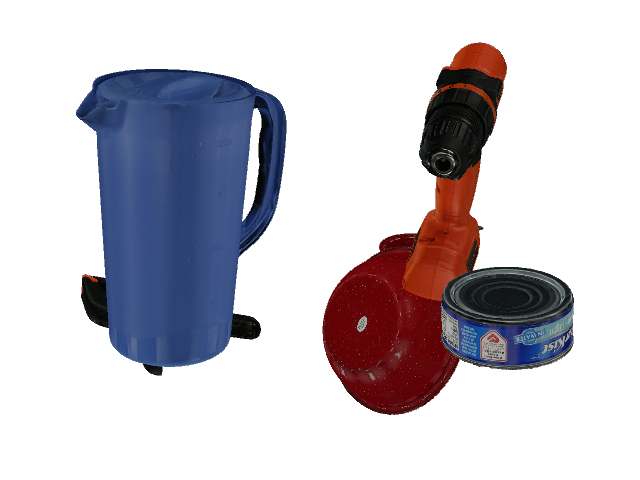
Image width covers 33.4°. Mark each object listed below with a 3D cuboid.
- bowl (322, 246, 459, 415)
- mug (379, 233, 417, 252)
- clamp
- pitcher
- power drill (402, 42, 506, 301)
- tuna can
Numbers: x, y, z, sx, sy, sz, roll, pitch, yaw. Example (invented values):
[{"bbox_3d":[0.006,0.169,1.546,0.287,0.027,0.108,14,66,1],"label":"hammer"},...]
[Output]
[{"bbox_3d":[0.055,0.080,0.997,0.162,0.162,0.055,0,-11,43],"label":"bowl"},{"bbox_3d":[0.123,0.049,1.251,0.117,0.081,0.093,14,25,22],"label":"mug"},{"bbox_3d":[-0.192,0.085,1.159,0.210,0.036,0.164,18,20,26],"label":"clamp"},{"bbox_3d":[-0.117,-0.022,0.918,0.149,0.243,0.145,7,21,8],"label":"pitcher"},{"bbox_3d":[0.107,-0.046,0.859,0.057,0.188,0.184,14,36,12],"label":"power drill"},{"bbox_3d":[0.121,0.048,0.692,0.086,0.034,0.086,-3,23,1],"label":"tuna can"}]
